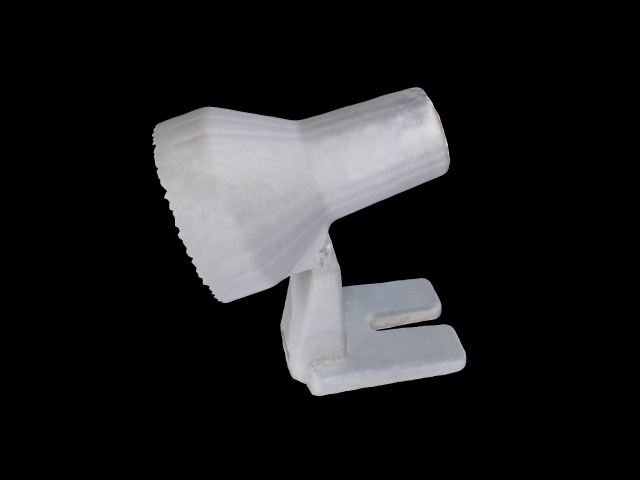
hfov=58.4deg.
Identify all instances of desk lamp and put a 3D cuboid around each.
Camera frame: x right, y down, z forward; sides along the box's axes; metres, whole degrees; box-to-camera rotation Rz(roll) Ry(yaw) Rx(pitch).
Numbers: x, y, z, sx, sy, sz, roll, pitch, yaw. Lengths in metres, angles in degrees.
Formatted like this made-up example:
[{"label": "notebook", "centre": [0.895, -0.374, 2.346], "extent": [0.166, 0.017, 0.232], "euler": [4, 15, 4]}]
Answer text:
[{"label": "desk lamp", "centre": [0.004, 0.001, 0.400], "extent": [0.203, 0.214, 0.117], "euler": [-7, 39, -9]}]
